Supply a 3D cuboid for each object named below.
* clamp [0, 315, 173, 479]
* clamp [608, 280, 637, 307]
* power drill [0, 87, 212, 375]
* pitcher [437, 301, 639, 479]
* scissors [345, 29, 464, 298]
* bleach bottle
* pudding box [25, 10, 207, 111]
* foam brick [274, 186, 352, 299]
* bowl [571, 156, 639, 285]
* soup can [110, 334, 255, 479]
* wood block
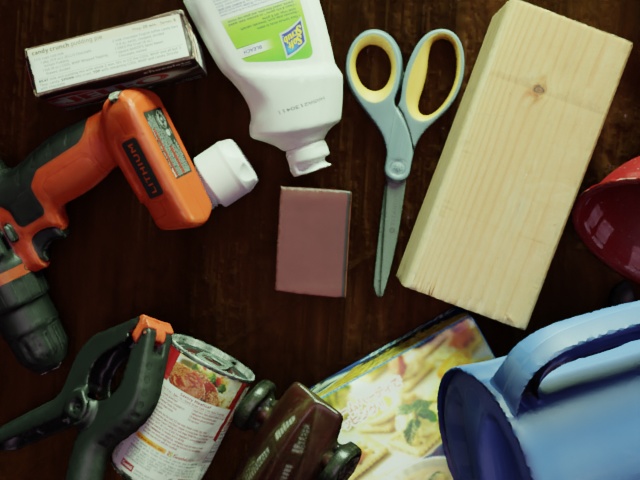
[{"bbox_3d":[-0.159,0.132,0.753,0.172,0.039,0.120,-47,60,15],"label":"clamp"},{"bbox_3d":[0.252,0.143,0.791,0.164,0.036,0.210,29,90,0],"label":"clamp"},{"bbox_3d":[-0.175,-0.011,0.754,0.188,0.057,0.184,-23,100,15],"label":"power drill"},{"bbox_3d":[0.208,0.106,0.687,0.242,0.149,0.145,-16,86,-16],"label":"pitcher"},{"bbox_3d":[0.042,-0.068,0.791,0.096,0.016,0.202,24,93,1],"label":"scissors"},{"bbox_3d":[-0.053,-0.166,0.764,0.102,0.068,0.251,-18,95,2],"label":"bleach bottle"},{"bbox_3d":[-0.140,-0.124,0.751,0.113,0.090,0.039,-16,92,0],"label":"pudding box"},{"bbox_3d":[-0.005,0.001,0.776,0.051,0.053,0.078,3,92,0],"label":"foam brick"},{"bbox_3d":[0.260,-0.016,0.738,0.162,0.162,0.055,27,68,-1],"label":"bowl"},{"bbox_3d":[-0.100,0.129,0.775,0.068,0.068,0.102,28,93,-2],"label":"soup can"},{"bbox_3d":[0.133,-0.051,0.755,0.091,0.090,0.206,21,93,0],"label":"wood block"}]
